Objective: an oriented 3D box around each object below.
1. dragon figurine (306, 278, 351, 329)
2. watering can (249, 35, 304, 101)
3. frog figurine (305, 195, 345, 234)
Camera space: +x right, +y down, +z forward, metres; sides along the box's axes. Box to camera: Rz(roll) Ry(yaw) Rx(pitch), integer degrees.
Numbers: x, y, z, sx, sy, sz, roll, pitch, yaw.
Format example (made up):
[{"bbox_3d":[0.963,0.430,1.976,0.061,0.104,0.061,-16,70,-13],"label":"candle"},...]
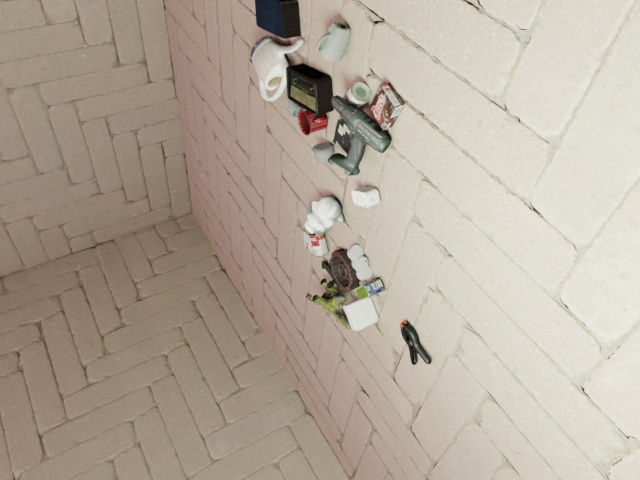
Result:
[{"bbox_3d":[0.079,0.299,2.262,0.240,0.123,0.411,48,168,-18],"label":"dragon figurine"},{"bbox_3d":[-0.170,-0.698,1.985,0.227,0.105,0.341,62,142,19],"label":"watering can"},{"bbox_3d":[0.006,-0.101,2.009,0.139,0.161,0.120,56,152,25],"label":"frog figurine"}]
